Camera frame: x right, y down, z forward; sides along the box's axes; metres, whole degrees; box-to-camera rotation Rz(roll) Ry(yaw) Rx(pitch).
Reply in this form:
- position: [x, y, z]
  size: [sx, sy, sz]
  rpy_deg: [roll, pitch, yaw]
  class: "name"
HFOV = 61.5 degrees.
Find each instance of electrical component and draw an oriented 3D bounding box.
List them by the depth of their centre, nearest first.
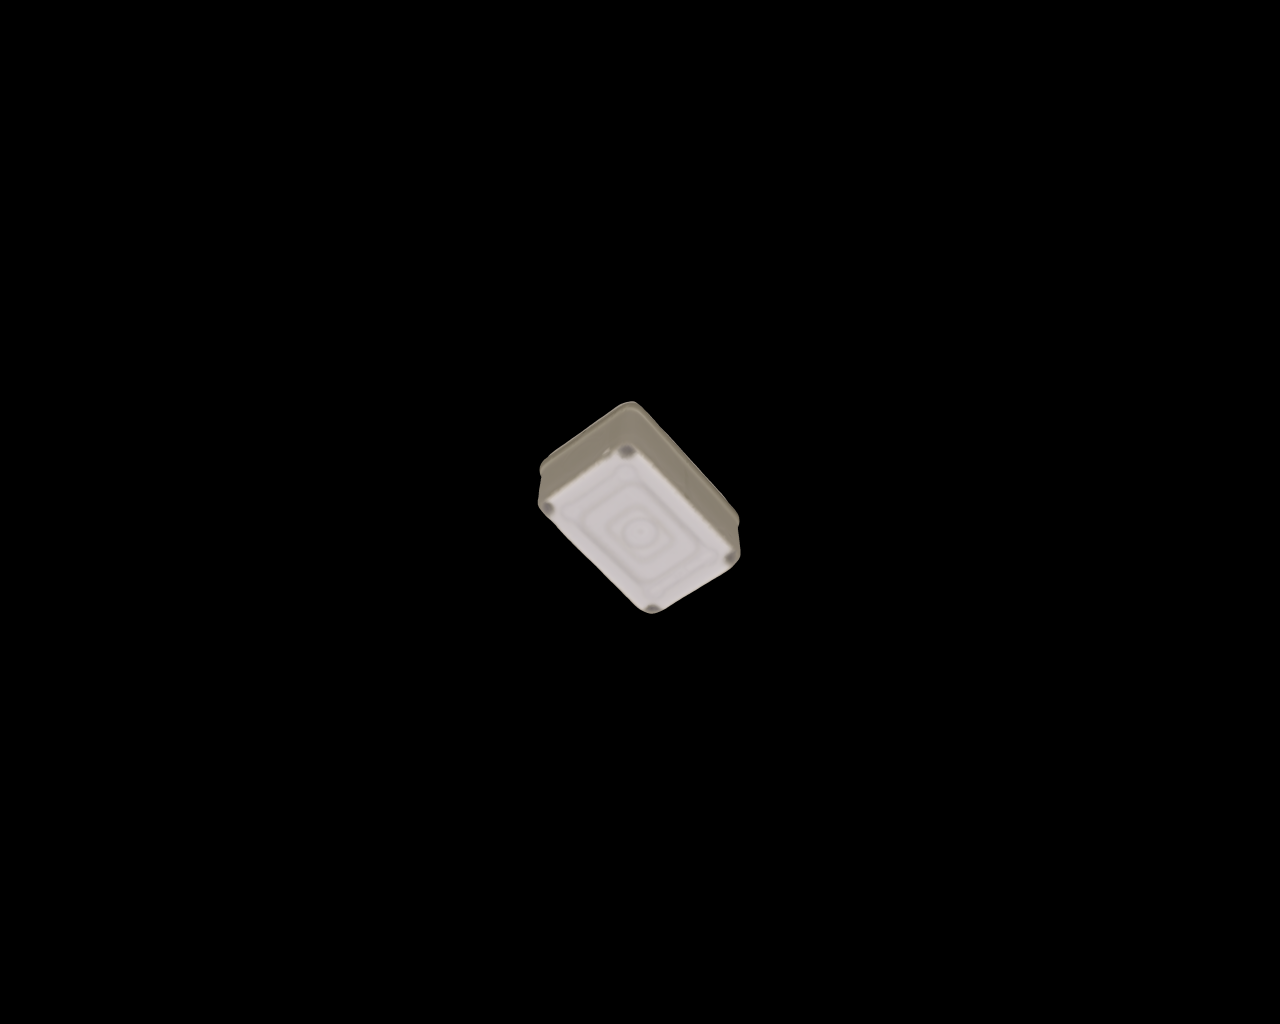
- position: [0.001, -0.003, 0.650]
  size: [0.078, 0.113, 0.057]
  rpy_deg: [-33, 28, 20]
  class: "electrical component"
